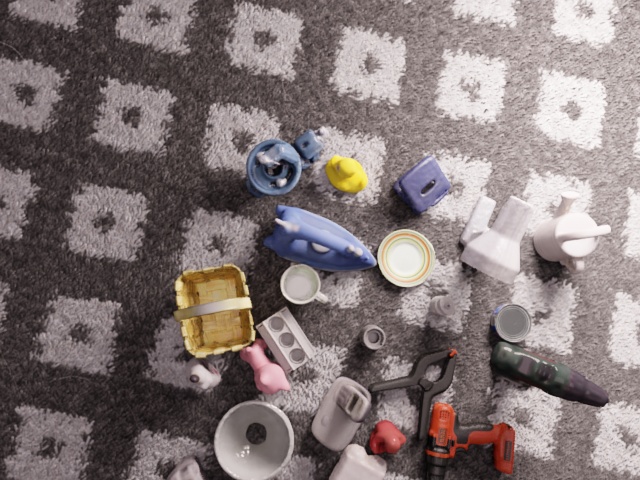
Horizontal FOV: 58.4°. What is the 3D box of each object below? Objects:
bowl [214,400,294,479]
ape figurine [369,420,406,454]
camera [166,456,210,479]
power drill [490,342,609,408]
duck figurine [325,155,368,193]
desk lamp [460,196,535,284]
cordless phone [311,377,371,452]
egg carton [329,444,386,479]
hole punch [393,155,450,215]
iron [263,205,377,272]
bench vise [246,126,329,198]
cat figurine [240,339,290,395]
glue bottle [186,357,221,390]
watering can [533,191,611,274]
[{"bbox_3d":[-0.138,0.422,1.219,0.167,0.074,0.167,0,84,-4],"label":"bowl"},{"bbox_3d":[0.148,0.431,1.229,0.078,0.092,0.076,3,84,-3],"label":"ape figurine"},{"bbox_3d":[-0.289,0.546,1.182,0.137,0.100,0.143,-26,86,-6],"label":"camera"},{"bbox_3d":[0.456,0.279,1.207,0.229,0.208,0.076,23,83,-1],"label":"power drill"},{"bbox_3d":[0.063,-0.154,1.288,0.104,0.086,0.077,36,83,1],"label":"duck figurine"},{"bbox_3d":[0.376,-0.007,1.229,0.118,0.213,0.203,25,83,-1],"label":"desk lamp"},{"bbox_3d":[0.051,0.368,1.182,0.094,0.185,0.148,27,83,0],"label":"cordless phone"},{"bbox_3d":[0.072,0.520,1.225,0.107,0.069,0.150,29,83,0],"label":"egg carton"},{"bbox_3d":[0.236,-0.123,1.294,0.109,0.091,0.101,-41,88,-7],"label":"hole punch"},{"bbox_3d":[0.011,0.004,1.239,0.258,0.141,0.119,19,83,-2],"label":"iron"},{"bbox_3d":[-0.077,-0.187,1.214,0.121,0.219,0.207,35,83,1],"label":"bench vise"},{"bbox_3d":[-0.119,0.275,1.214,0.067,0.117,0.128,-36,87,-6],"label":"cat figurine"},{"bbox_3d":[-0.246,0.278,1.177,0.078,0.173,0.037,42,83,2],"label":"glue bottle"},{"bbox_3d":[0.551,-0.016,1.252,0.101,0.194,0.173,-30,86,-6],"label":"watering can"}]
